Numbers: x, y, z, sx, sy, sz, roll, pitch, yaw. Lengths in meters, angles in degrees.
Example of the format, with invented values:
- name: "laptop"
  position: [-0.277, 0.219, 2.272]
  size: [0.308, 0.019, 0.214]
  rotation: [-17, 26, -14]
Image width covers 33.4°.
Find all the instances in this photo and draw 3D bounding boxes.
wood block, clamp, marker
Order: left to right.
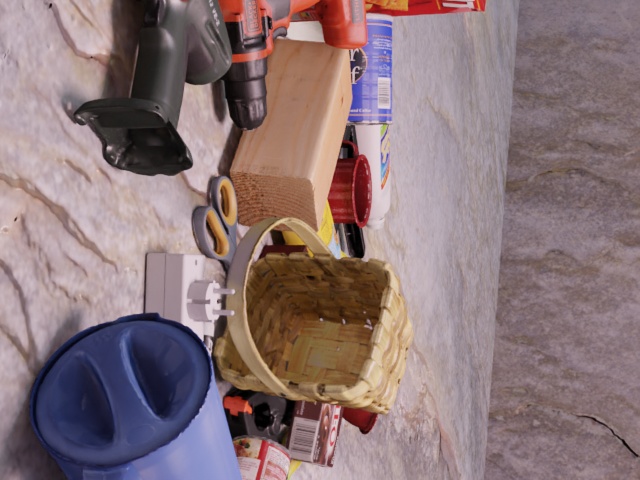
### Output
- name: "marker"
  position: [-0.115, 0.112, 1.039]
  size: [0.020, 0.020, 0.121]
  rotation: [44, 49, -67]
- name: "clamp"
  position: [-0.062, 0.211, 1.185]
  size: [0.171, 0.039, 0.120]
  rotation: [28, 66, -62]
- name: "wood block"
  position: [-0.027, -0.117, 1.173]
  size: [0.091, 0.090, 0.206]
  rotation: [83, 17, -51]
- name: "clamp"
  position: [0.029, -0.077, 1.469]
  size: [0.164, 0.036, 0.210]
  rotation: [2, 87, -72]

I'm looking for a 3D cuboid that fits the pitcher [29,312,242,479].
- name: "pitcher"
  position: [-0.126, 0.189, 0.830]
  size: [0.149, 0.145, 0.243]
  rotation: [-38, 140, -24]

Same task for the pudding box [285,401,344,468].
- name: "pudding box"
  position: [-0.002, 0.202, 1.230]
  size: [0.090, 0.039, 0.113]
  rotation: [42, 59, -67]

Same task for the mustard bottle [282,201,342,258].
- name: "mustard bottle"
  position: [-0.009, 0.002, 1.283]
  size: [0.096, 0.058, 0.191]
  rotation: [-74, 152, -55]

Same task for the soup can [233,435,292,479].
- name: "soup can"
  position: [-0.073, 0.263, 1.102]
  size: [0.068, 0.069, 0.102]
  rotation: [72, 26, -47]

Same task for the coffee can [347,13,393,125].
- name: "coffee can"
  position: [0.045, -0.221, 1.400]
  size: [0.102, 0.103, 0.140]
  rotation: [-16, 107, -72]

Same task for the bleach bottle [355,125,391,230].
- name: "bleach bottle"
  position: [0.074, -0.135, 1.577]
  size: [0.102, 0.068, 0.251]
  rotation: [-63, 152, -55]

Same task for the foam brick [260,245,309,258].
- name: "foam brick"
  position: [-0.044, 0.048, 1.212]
  size: [0.078, 0.051, 0.053]
  rotation: [-69, 153, -47]

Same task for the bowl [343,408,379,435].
- name: "bowl"
  position: [0.048, 0.182, 1.457]
  size: [0.162, 0.055, 0.162]
  rotation: [-170, -90, -81]

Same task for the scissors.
- name: "scissors"
  position: [-0.089, 0.008, 1.124]
  size: [0.201, 0.016, 0.096]
  rotation: [61, 34, -59]

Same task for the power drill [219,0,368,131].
- name: "power drill"
  position: [-0.032, -0.219, 1.106]
  size: [0.187, 0.057, 0.184]
  rotation: [-23, 117, -41]

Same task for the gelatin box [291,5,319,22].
- name: "gelatin box"
  position: [-0.028, -0.291, 1.205]
  size: [0.030, 0.073, 0.089]
  rotation: [43, 51, -66]

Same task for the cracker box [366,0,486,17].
- name: "cracker box"
  position: [0.101, -0.358, 1.383]
  size: [0.164, 0.214, 0.072]
  rotation: [53, 41, -64]

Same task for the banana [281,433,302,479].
- name: "banana"
  position: [-0.018, 0.259, 1.346]
  size: [0.070, 0.037, 0.197]
  rotation: [-72, 163, 7]

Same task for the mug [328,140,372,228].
- name: "mug"
  position: [0.017, -0.073, 1.354]
  size: [0.093, 0.082, 0.117]
  rotation: [50, 44, -65]

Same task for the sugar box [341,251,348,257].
- name: "sugar box"
  position: [0.004, 0.101, 1.385]
  size: [0.093, 0.048, 0.176]
  rotation: [40, 56, -68]
